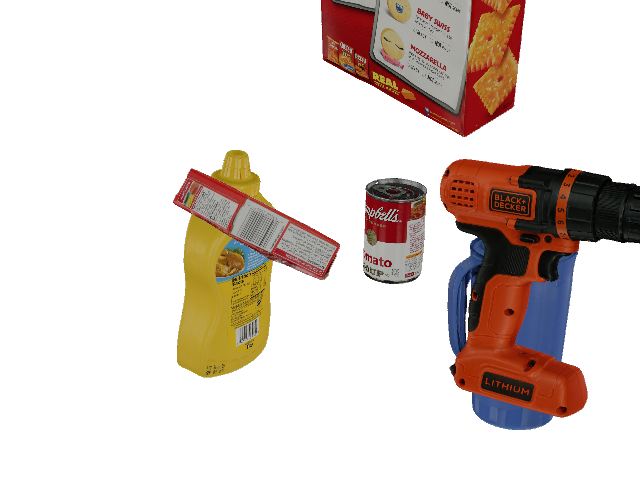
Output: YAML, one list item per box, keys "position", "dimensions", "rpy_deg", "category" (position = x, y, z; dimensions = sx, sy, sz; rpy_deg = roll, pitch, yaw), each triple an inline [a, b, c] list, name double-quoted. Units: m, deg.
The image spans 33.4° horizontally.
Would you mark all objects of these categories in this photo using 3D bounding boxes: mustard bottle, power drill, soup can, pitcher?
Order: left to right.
- position: [-0.077, 0.016, 0.908]
  dimensions: [0.058, 0.192, 0.096]
  rpy_deg: [22, 29, 31]
  category: "mustard bottle"
- position: [0.082, -0.011, 1.195]
  dimensions: [0.068, 0.102, 0.068]
  rpy_deg: [1, 24, -1]
  category: "soup can"
- position: [0.246, 0.118, 1.377]
  dimensions: [0.149, 0.243, 0.144]
  rpy_deg: [5, 18, 16]
  category: "pitcher"
- position: [0.175, 0.036, 0.819]
  dimensions: [0.185, 0.188, 0.057]
  rpy_deg: [13, 17, 34]
  category: "power drill"

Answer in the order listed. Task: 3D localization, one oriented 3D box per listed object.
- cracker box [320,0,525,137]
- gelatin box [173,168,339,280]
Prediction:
- position: [0.077, -0.210, 0.813]
  dimensions: [0.072, 0.214, 0.164]
  rpy_deg: [-32, 49, -30]
  category: "cracker box"
- position: [-0.041, -0.010, 0.701]
  dimensions: [0.089, 0.030, 0.073]
  rpy_deg: [27, 0, -40]
  category: "gelatin box"
